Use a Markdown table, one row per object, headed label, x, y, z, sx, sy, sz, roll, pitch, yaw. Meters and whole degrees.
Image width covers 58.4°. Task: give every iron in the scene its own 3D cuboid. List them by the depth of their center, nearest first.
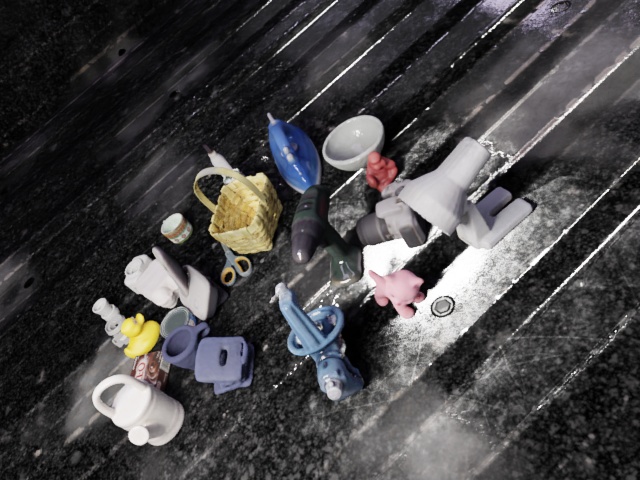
| label | x | y | z | sx | sy | sz | roll | pitch | yaw |
| --- | --- | --- | --- | --- | --- | --- | --- | --- | --- |
| iron | -0.076 | -0.231 | 1.502 | 0.118 | 0.142 | 0.257 | -32 | 42 | 6 |

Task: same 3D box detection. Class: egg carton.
| label | x | y | z | sx | sy | sz | roll | pitch | yaw |
| --- | --- | --- | --- | --- | --- | --- | --- | --- | --- |
| egg carton | -0.407 | 0.112 | 1.481 | 0.149 | 0.070 | 0.107 | 19 | 66 | 43 |

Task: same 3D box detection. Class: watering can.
| label | x | y | z | sx | sy | sz | roll | pitch | yaw |
| --- | --- | --- | --- | --- | --- | --- | --- | --- | --- |
| watering can | -0.370 | 0.339 | 1.160 | 0.172 | 0.195 | 0.101 | 19 | 66 | 43 |

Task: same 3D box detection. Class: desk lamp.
| label | x | y | z | sx | sy | sz | roll | pitch | yaw |
| --- | --- | --- | --- | --- | --- | --- | --- | --- | --- |
| desk lamp | 0.269 | -0.077 | 1.074 | 0.203 | 0.214 | 0.117 | -41 | 42 | -4 |

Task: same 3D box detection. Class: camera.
| label | x | y | z | sx | sy | sz | roll | pitch | yaw |
| --- | --- | --- | --- | --- | --- | --- | --- | --- | --- |
| camera | 0.145 | -0.052 | 1.222 | 0.136 | 0.101 | 0.143 | -18 | 46 | 21 |

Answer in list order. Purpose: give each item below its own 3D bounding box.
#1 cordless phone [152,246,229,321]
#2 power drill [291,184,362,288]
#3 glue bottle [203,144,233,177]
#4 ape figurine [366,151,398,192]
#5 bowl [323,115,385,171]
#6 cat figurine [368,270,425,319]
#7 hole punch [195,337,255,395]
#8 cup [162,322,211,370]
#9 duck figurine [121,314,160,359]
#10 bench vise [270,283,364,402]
| label | x | y | z | sx | sy | sz | roll | pitch | yaw |
| --- | --- | --- | --- | --- | --- | --- | --- | --- | --- |
| cordless phone | -0.317 | 0.096 | 1.346 | 0.147 | 0.186 | 0.094 | 23 | 69 | 45 |
| power drill | 0.011 | 0.004 | 1.183 | 0.075 | 0.209 | 0.229 | -18 | 45 | 21 |
| glue bottle | -0.268 | -0.204 | 1.586 | 0.037 | 0.174 | 0.078 | -39 | 42 | -1 |
| ape figurine | 0.137 | -0.169 | 1.337 | 0.077 | 0.092 | 0.076 | -25 | 43 | 14 |
| bowl | 0.094 | -0.229 | 1.433 | 0.167 | 0.075 | 0.167 | -19 | 45 | 20 |
| cat figurine | 0.143 | 0.088 | 1.086 | 0.127 | 0.118 | 0.067 | 23 | 69 | 44 |
| hole punch | -0.197 | 0.253 | 1.195 | 0.101 | 0.091 | 0.108 | -20 | 45 | 19 |
| cup | -0.273 | 0.237 | 1.258 | 0.118 | 0.095 | 0.091 | -40 | 42 | -3 |
| duck figurine | -0.448 | 0.229 | 1.393 | 0.077 | 0.086 | 0.105 | 6 | 57 | 38 |
| bench vise | 0.001 | 0.175 | 1.030 | 0.121 | 0.220 | 0.206 | -42 | 42 | -4 |
